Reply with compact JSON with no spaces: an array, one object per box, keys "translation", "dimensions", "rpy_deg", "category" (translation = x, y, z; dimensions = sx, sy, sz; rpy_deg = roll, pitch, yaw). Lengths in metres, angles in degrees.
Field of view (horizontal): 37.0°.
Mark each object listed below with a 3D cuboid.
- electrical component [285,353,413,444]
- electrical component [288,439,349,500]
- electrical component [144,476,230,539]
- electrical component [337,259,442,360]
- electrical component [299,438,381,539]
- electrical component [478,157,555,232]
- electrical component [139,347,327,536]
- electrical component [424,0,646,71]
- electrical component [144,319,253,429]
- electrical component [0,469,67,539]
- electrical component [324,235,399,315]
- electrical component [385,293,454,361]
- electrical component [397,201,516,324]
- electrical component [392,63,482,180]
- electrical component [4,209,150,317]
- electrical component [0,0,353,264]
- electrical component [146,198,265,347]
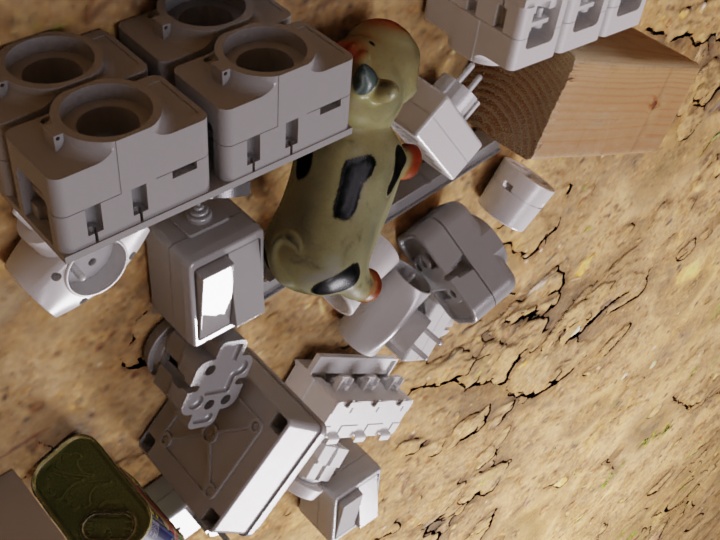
[{"translation":[-0.011,0.117,0.967],"dimensions":[0.121,0.063,0.078],"rpy_deg":[8,117,-54],"category":"electrical component"},{"translation":[-0.048,0.181,1.007],"dimensions":[0.055,0.048,0.066],"rpy_deg":[-60,148,2],"category":"electrical component"},{"translation":[-0.124,0.195,0.896],"dimensions":[0.083,0.076,0.047],"rpy_deg":[-34,145,-24],"category":"electrical component"},{"translation":[0.034,0.044,0.921],"dimensions":[0.077,0.079,0.043],"rpy_deg":[-49,179,19],"category":"electrical component"},{"translation":[-0.019,0.225,1.074],"dimensions":[0.062,0.061,0.096],"rpy_deg":[-29,143,-30],"category":"electrical component"},{"translation":[0.140,-0.067,0.970],"dimensions":[0.055,0.055,0.047],"rpy_deg":[8,120,-54],"category":"electrical component"},{"translation":[-0.098,0.128,0.826],"dimensions":[0.108,0.109,0.056],"rpy_deg":[-54,146,8],"category":"electrical component"},{"translation":[0.131,-0.201,0.781],"dimensions":[0.150,0.089,0.061],"rpy_deg":[-25,141,-34],"category":"electrical component"},{"translation":[-0.120,0.066,0.782],"dimensions":[0.058,0.057,0.078],"rpy_deg":[-5,127,-49],"category":"electrical component"},{"translation":[-0.230,0.221,0.719],"dimensions":[0.089,0.150,0.061],"rpy_deg":[-30,142,-29],"category":"electrical component"},{"translation":[0.000,0.000,0.879],"dimensions":[0.065,0.044,0.044],"rpy_deg":[-43,148,-20],"category":"electrical component"},{"translation":[0.061,0.044,0.995],"dimensions":[0.077,0.047,0.065],"rpy_deg":[2,122,-52],"category":"electrical component"},{"translation":[0.086,-0.009,0.925],"dimensions":[0.059,0.095,0.054],"rpy_deg":[-39,-171,-18],"category":"electrical component"},{"translation":[0.066,-0.124,0.821],"dimensions":[0.075,0.047,0.083],"rpy_deg":[-50,149,1],"category":"electrical component"},{"translation":[-0.175,-0.021,0.633],"dimensions":[0.077,0.044,0.079],"rpy_deg":[-44,148,-9],"category":"electrical component"},{"translation":[-0.107,-0.092,0.584],"dimensions":[0.186,0.105,0.060],"rpy_deg":[-29,143,-31],"category":"electrical component"},{"translation":[-0.102,-0.004,0.726],"dimensions":[0.062,0.061,0.096],"rpy_deg":[-29,143,-30],"category":"electrical component"}]
